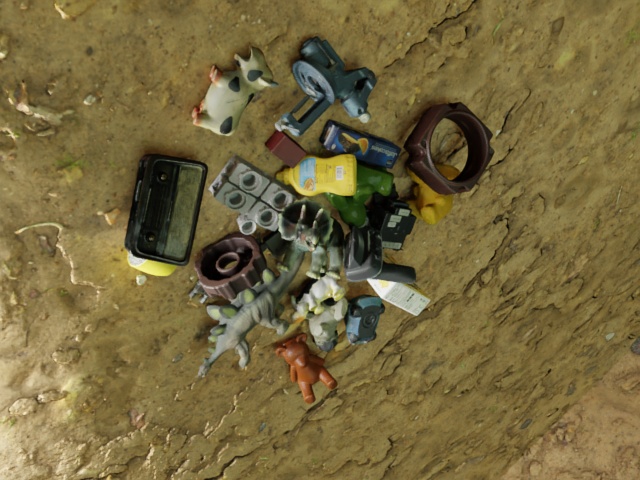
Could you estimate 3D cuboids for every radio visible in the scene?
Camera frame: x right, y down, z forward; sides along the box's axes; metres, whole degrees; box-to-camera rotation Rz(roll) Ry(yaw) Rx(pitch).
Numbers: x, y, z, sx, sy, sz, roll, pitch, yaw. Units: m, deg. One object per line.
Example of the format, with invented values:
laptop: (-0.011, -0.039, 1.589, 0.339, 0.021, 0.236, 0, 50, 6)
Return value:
radio: (-0.332, -0.067, 1.150, 0.131, 0.073, 0.229, 11, 90, -31)

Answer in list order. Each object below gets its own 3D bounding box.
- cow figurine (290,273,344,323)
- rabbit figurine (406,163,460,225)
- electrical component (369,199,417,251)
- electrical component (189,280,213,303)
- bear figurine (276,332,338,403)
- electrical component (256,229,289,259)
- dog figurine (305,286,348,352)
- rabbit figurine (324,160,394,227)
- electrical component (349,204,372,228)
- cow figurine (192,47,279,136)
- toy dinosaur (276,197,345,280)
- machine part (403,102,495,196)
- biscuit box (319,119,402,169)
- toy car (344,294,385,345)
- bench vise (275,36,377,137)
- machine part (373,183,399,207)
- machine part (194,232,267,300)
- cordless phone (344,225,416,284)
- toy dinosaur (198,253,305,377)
cow figurine: (-0.024, 0.155, 1.496, 0.167, 0.098, 0.068, -33, 153, -2)
rabbit figurine: (0.300, -0.148, 1.450, 0.162, 0.122, 0.173, -32, 112, -8)
electrical component: (0.192, -0.042, 1.441, 0.115, 0.058, 0.134, 7, 110, -38)
electrical component: (-0.289, 0.121, 1.384, 0.094, 0.021, 0.063, -45, 129, 8)
bear figurine: (-0.042, 0.380, 1.619, 0.120, 0.132, 0.195, -30, 136, -9)
electrical component: (-0.113, -0.001, 1.367, 0.102, 0.045, 0.078, -43, 123, -10)
dog figurine: (0.032, 0.235, 1.591, 0.172, 0.121, 0.190, -38, 148, -4)
rabbit figurine: (0.092, -0.110, 1.355, 0.159, 0.121, 0.170, 9, 111, -22)
electrical component: (0.121, -0.038, 1.470, 0.075, 0.048, 0.119, -40, 131, 2)
cow figurine: (-0.172, -0.307, 1.116, 0.127, 0.086, 0.194, 22, 107, -30)
toy dinosaur: (0.004, -0.003, 1.370, 0.404, 0.131, 0.192, 2, 103, -69)
machine part: (0.331, -0.230, 1.364, 0.201, 0.087, 0.201, 38, 81, -20)
biscuit box: (0.102, -0.233, 1.321, 0.202, 0.059, 0.062, 11, 116, -32)
toy car: (0.121, 0.228, 1.611, 0.109, 0.103, 0.161, -2, 112, -28)
bench vise: (0.003, -0.306, 1.170, 0.240, 0.129, 0.223, -48, 124, -14)
machine part: (0.183, -0.087, 1.476, 0.084, 0.039, 0.138, -23, 127, -18)
machine part: (-0.213, 0.061, 1.290, 0.179, 0.180, 0.056, -29, 133, -7)
cordless phone: (0.156, 0.041, 1.364, 0.184, 0.147, 0.088, 10, 142, -8)
toy dinosaur: (-0.169, 0.177, 1.433, 0.471, 0.105, 0.198, -47, 126, -6)
